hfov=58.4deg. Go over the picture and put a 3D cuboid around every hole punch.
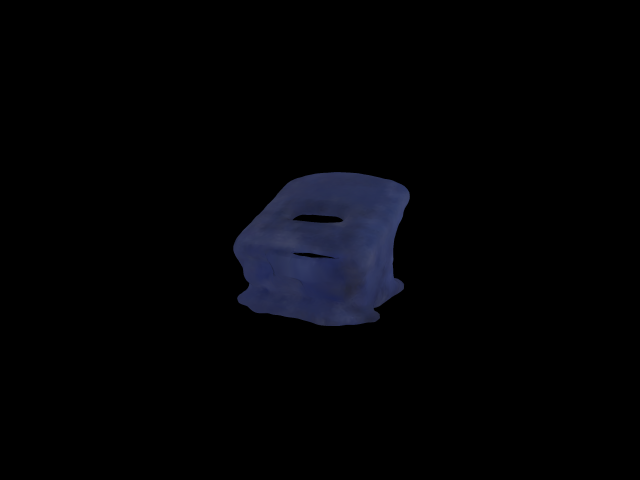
[{"bbox_3d":[0.004,0.001,0.400,0.108,0.091,0.101,6,13,27],"label":"hole punch"}]
